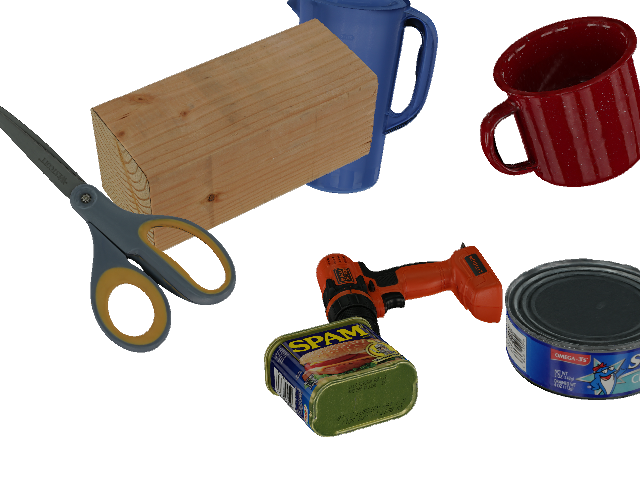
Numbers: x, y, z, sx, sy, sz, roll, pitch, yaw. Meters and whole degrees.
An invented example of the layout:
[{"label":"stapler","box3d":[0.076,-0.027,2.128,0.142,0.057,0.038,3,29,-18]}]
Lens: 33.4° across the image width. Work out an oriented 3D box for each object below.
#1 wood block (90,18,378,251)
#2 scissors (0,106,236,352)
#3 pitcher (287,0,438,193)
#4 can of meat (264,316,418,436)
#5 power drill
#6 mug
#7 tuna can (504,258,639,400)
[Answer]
[{"label":"wood block","box3d":[-0.065,-0.085,0.847,0.205,0.090,0.091,-27,-33,-24]},{"label":"scissors","box3d":[-0.148,-0.005,0.656,0.202,0.096,0.016,28,-16,9]},{"label":"pitcher","box3d":[0.041,-0.184,1.306,0.144,0.243,0.149,-8,28,-26]},{"label":"can of meat","box3d":[0.017,0.111,0.870,0.102,0.057,0.084,-12,26,-24]},{"label":"power drill","box3d":[0.096,0.062,1.150,0.187,0.057,0.184,-5,29,-9]},{"label":"mug","box3d":[0.160,-0.084,0.709,0.117,0.081,0.093,-30,34,-7]},{"label":"tuna can","box3d":[0.138,0.045,0.550,0.086,0.034,0.086,-4,28,2]}]
